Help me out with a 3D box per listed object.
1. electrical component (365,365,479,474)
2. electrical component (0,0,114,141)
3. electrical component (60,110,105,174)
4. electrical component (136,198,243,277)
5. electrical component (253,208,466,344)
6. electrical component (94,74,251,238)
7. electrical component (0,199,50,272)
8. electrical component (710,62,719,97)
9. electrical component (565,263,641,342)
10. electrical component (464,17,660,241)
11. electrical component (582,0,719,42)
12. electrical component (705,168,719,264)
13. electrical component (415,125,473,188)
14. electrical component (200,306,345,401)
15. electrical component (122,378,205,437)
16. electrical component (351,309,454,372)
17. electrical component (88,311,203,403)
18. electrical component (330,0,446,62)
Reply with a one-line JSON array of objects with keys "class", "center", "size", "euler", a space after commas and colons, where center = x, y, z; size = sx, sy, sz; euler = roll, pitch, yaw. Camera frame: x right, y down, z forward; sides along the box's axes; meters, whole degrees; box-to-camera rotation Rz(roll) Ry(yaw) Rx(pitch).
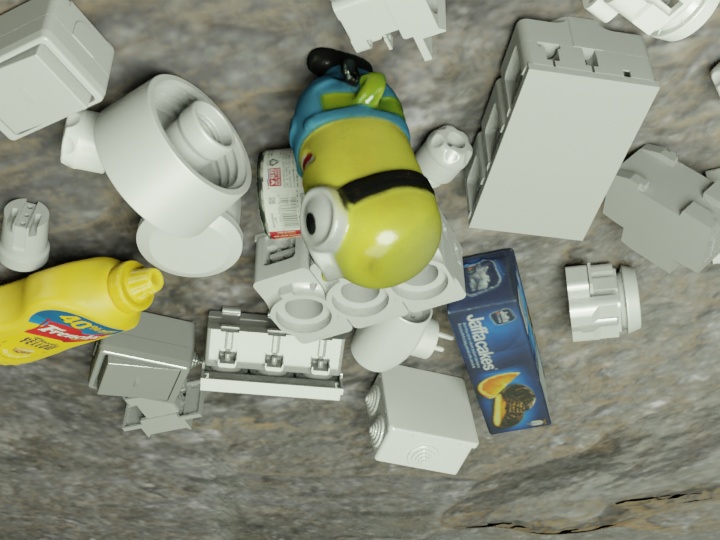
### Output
[{"class": "electrical component", "center": [0.056, 0.140, 1.007], "size": [0.100, 0.099, 0.048], "euler": [13, 125, -16]}, {"class": "electrical component", "center": [-0.221, -0.130, 0.712], "size": [0.096, 0.061, 0.061], "euler": [-19, 136, 20]}, {"class": "electrical component", "center": [-0.182, -0.090, 0.774], "size": [0.062, 0.043, 0.043], "euler": [10, 138, -15]}, {"class": "electrical component", "center": [-0.130, -0.036, 0.832], "size": [0.080, 0.051, 0.080], "euler": [-1, 140, 0]}, {"class": "electrical component", "center": [0.000, 0.000, 0.868], "size": [0.150, 0.061, 0.089], "euler": [-17, 137, 18]}, {"class": "electrical component", "center": [-0.121, -0.083, 0.738], "size": [0.060, 0.108, 0.108], "euler": [-33, 131, 23]}, {"class": "electrical component", "center": [-0.265, -0.028, 0.849], "size": [0.040, 0.040, 0.046], "euler": [10, 133, -13]}, {"class": "electrical component", "center": [0.274, -0.136, 0.735], "size": [0.061, 0.035, 0.035], "euler": [-25, 134, 21]}, {"class": "electrical component", "center": [0.205, 0.026, 0.908], "size": [0.057, 0.058, 0.078], "euler": [-6, 139, 11]}, {"class": "electrical component", "center": [0.136, -0.097, 0.757], "size": [0.089, 0.061, 0.150], "euler": [6, 139, -8]}, {"class": "electrical component", "center": [0.187, -0.179, 0.667], "size": [0.057, 0.058, 0.078], "euler": [28, 132, -26]}, {"class": "electrical component", "center": [0.298, -0.037, 0.840], "size": [0.056, 0.050, 0.089], "euler": [-13, 138, 14]}, {"class": "electrical component", "center": [0.056, -0.078, 0.800], "size": [0.035, 0.035, 0.061], "euler": [18, 139, -21]}, {"class": "electrical component", "center": [-0.076, 0.073, 0.946], "size": [0.121, 0.078, 0.063], "euler": [5, 110, -7]}, {"class": "electrical component", "center": [-0.192, 0.121, 1.023], "size": [0.081, 0.042, 0.063], "euler": [-13, 134, 13]}, {"class": "electrical component", "center": [0.043, 0.055, 0.947], "size": [0.079, 0.044, 0.077], "euler": [16, 137, -19]}, {"class": "electrical component", "center": [-0.188, 0.080, 0.958], "size": [0.096, 0.061, 0.061], "euler": [14, 137, -16]}, {"class": "electrical component", "center": [0.017, -0.172, 0.683], "size": [0.064, 0.042, 0.081], "euler": [-15, 137, 18]}]
